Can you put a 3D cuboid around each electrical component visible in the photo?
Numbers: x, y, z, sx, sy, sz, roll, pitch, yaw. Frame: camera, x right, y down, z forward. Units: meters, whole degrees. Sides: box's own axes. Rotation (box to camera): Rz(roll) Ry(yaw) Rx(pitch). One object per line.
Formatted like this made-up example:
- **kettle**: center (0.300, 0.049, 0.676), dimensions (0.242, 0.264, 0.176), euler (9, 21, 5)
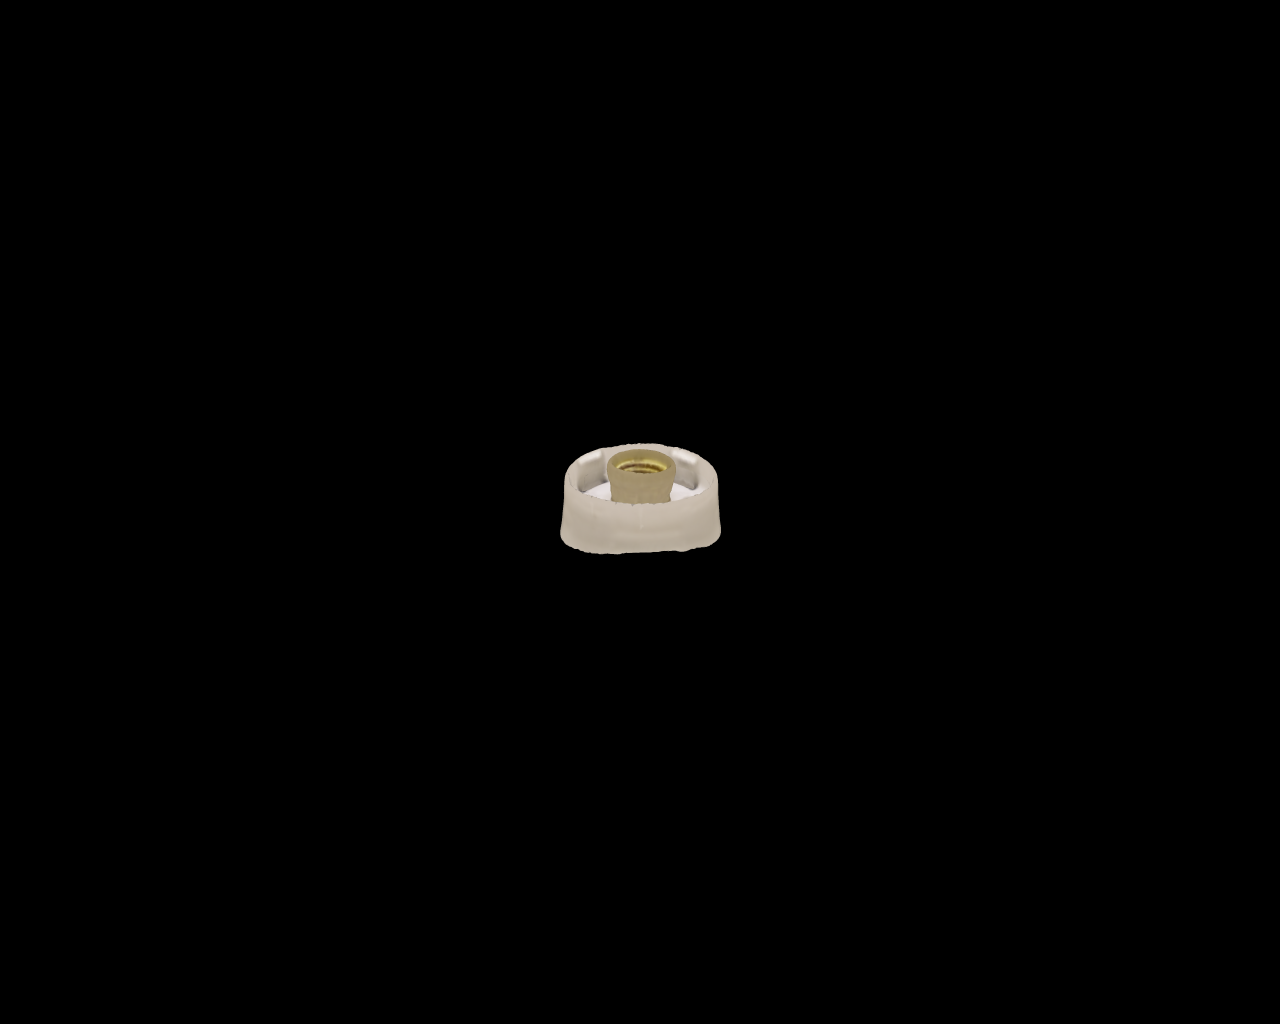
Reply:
- **electrical component**: center (0.001, -0.003, 0.650), dimensions (0.099, 0.064, 0.099), euler (0, 27, 0)
